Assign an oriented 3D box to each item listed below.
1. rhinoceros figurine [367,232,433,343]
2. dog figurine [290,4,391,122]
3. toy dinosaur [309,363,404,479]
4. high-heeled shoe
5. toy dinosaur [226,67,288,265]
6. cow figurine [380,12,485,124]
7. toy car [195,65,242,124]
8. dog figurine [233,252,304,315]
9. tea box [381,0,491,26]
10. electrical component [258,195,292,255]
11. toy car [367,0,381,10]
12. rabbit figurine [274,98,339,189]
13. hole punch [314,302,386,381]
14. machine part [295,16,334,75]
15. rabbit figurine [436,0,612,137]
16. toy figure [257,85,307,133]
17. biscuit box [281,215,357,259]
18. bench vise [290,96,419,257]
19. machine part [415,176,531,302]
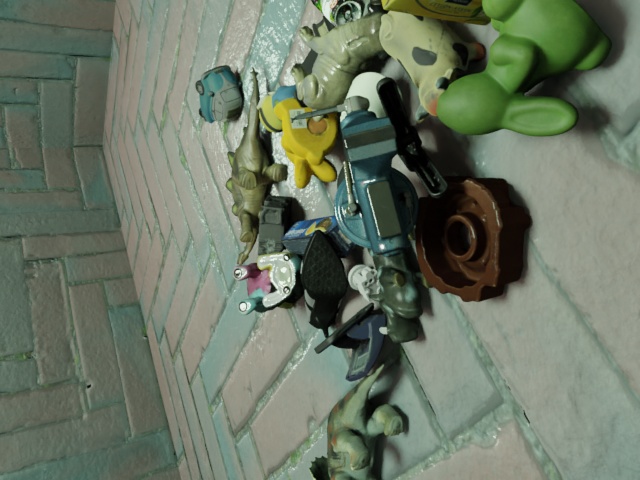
[{"bbox_3d":[0.119,0.069,0.862,0.112,0.073,0.190,-30,69,56],"label":"rhinoceros figurine"},{"bbox_3d":[0.051,-0.280,0.873,0.191,0.121,0.172,18,115,54],"label":"dog figurine"},{"bbox_3d":[0.057,0.379,0.992,0.192,0.131,0.404,23,109,55],"label":"toy dinosaur"},{"bbox_3d":[0.002,0.073,1.034,0.145,0.086,0.248,-105,12,-65],"label":"high-heeled shoe"},{"bbox_3d":[-0.165,-0.161,1.283,0.199,0.105,0.470,41,124,54],"label":"toy dinosaur"},{"bbox_3d":[0.148,-0.228,0.700,0.195,0.127,0.085,56,145,17],"label":"cow figurine"},{"bbox_3d":[-0.257,-0.363,1.404,0.103,0.109,0.161,44,144,23],"label":"toy car"},{"bbox_3d":[-0.087,0.097,1.161,0.192,0.219,0.108,-20,78,15],"label":"dog figurine"},{"bbox_3d":[0.151,-0.323,0.641,0.068,0.169,0.098,-21,76,58],"label":"tea box"},{"bbox_3d":[-0.096,-0.036,1.180,0.134,0.058,0.114,-74,-8,-70],"label":"electrical component"},{"bbox_3d":[0.124,-0.394,0.787,0.202,0.053,0.089,19,128,56],"label":"toy car"},{"bbox_3d":[-0.020,-0.185,1.045,0.173,0.122,0.162,161,91,-73],"label":"rabbit figurine"},{"bbox_3d":[0.067,0.178,0.935,0.092,0.116,0.142,46,155,9],"label":"hole punch"},{"bbox_3d":[-0.003,-0.358,1.031,0.139,0.039,0.084,-47,63,50],"label":"machine part"},{"bbox_3d":[0.215,-0.180,0.597,0.159,0.121,0.170,43,112,2],"label":"rabbit figurine"},{"bbox_3d":[-0.071,-0.273,1.120,0.180,0.082,0.089,8,101,56],"label":"toy figure"},{"bbox_3d":[-0.002,-0.003,1.049,0.062,0.059,0.203,51,155,-18],"label":"biscuit box"},{"bbox_3d":[0.067,-0.081,0.769,0.240,0.129,0.223,73,172,-85],"label":"bench vise"},{"bbox_3d":[0.200,-0.004,0.728,0.179,0.056,0.179,19,112,59],"label":"machine part"}]
